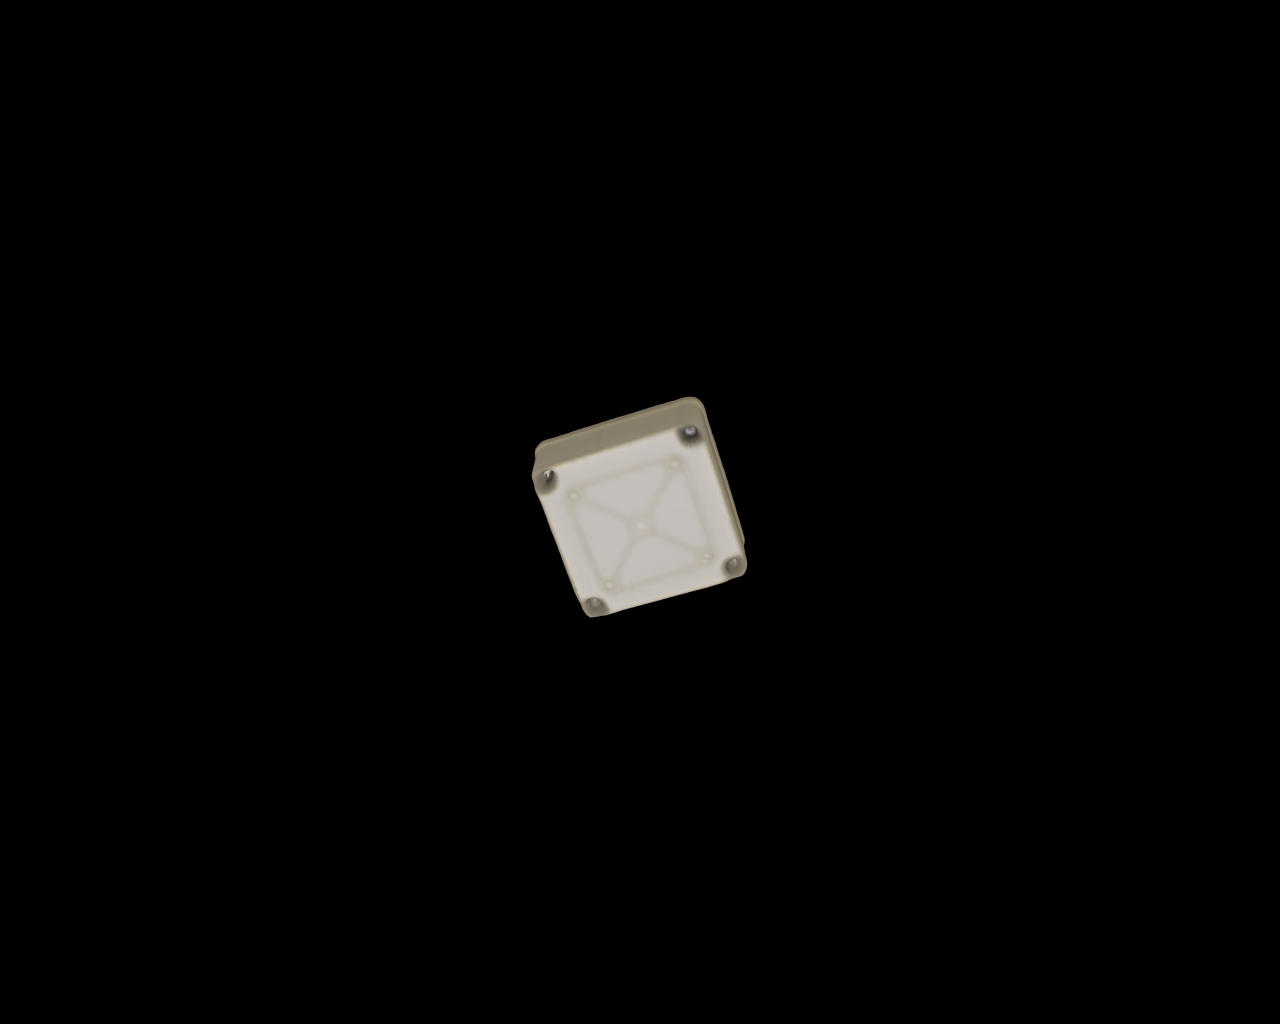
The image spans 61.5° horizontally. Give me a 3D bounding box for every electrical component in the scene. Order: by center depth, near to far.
[{"bbox_3d":[0.001,-0.003,0.650,0.109,0.108,0.056,-17,22,7],"label":"electrical component"}]
